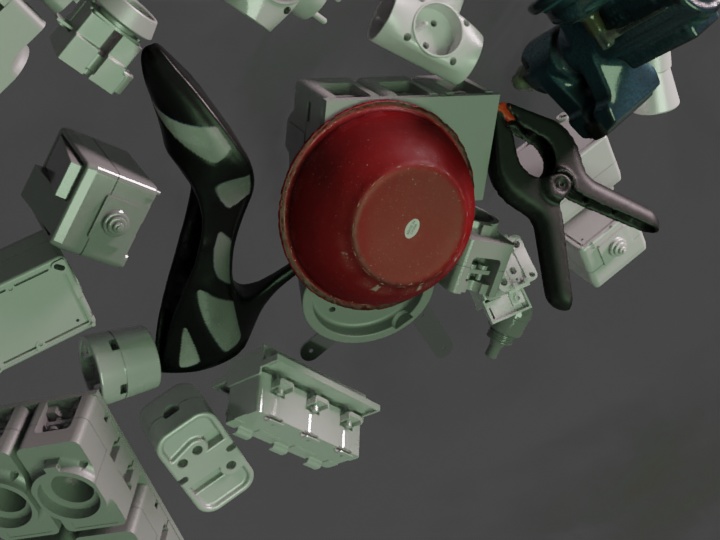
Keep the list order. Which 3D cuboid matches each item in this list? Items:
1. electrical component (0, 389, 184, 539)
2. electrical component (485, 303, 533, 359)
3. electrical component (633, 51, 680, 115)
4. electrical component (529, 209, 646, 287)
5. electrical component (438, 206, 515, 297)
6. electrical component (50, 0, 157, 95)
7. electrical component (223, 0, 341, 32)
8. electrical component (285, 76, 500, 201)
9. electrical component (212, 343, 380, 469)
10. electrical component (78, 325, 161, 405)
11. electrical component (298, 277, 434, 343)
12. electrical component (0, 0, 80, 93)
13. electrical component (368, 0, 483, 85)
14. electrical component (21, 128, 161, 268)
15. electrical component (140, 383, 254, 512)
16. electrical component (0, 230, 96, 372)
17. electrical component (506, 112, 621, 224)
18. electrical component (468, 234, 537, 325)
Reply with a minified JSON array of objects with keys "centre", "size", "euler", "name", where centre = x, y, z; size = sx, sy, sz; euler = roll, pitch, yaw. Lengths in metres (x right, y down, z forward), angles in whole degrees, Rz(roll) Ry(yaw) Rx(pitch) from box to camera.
[{"centre":[-0.218,0.186,0.820],"size":[0.105,0.060,0.186],"euler":[-10,126,13],"name":"electrical component"},{"centre":[0.134,0.054,0.999],"size":[0.035,0.035,0.061],"euler":[13,110,-34],"name":"electrical component"},{"centre":[0.256,-0.174,0.945],"size":[0.044,0.044,0.065],"euler":[-23,119,-18],"name":"electrical component"},{"centre":[0.207,-0.030,0.957],"size":[0.062,0.096,0.061],"euler":[-38,130,-7],"name":"electrical component"},{"centre":[0.080,-0.023,0.892],"size":[0.050,0.089,0.055],"euler":[6,111,-32],"name":"electrical component"},{"centre":[-0.167,-0.155,0.709],"size":[0.055,0.048,0.066],"euler":[-48,128,10],"name":"electrical component"},{"centre":[-0.046,-0.202,0.754],"size":[0.079,0.044,0.077],"euler":[29,98,-38],"name":"electrical component"},{"centre":[0.024,-0.101,0.836],"size":[0.150,0.062,0.089],"euler":[-7,118,-27],"name":"electrical component"},{"centre":[-0.053,0.118,0.899],"size":[0.079,0.063,0.121],"euler":[-25,139,36],"name":"electrical component"},{"centre":[-0.182,0.071,0.815],"size":[0.047,0.055,0.055],"euler":[-14,121,-28],"name":"electrical component"},{"centre":[0.000,0.000,0.872],"size":[0.108,0.060,0.108],"euler":[-10,134,-10],"name":"electrical component"},{"centre":[-0.209,-0.175,0.636],"size":[0.186,0.105,0.060],"euler":[-45,128,-2],"name":"electrical component"},{"centre":[0.055,-0.192,0.813],"size":[0.077,0.044,0.079],"euler":[24,78,-20],"name":"electrical component"},{"centre":[-0.183,-0.048,0.723],"size":[0.061,0.096,0.061],"euler":[21,103,-35],"name":"electrical component"},{"centre":[-0.134,0.141,0.875],"size":[0.054,0.059,0.095],"euler":[-34,127,-10],"name":"electrical component"},{"centre":[-0.244,0.023,0.748],"size":[0.096,0.061,0.061],"euler":[-27,125,-15],"name":"electrical component"},{"centre":[0.168,-0.079,0.931],"size":[0.096,0.062,0.061],"euler":[-37,127,-8],"name":"electrical component"},{"centre":[0.120,0.001,0.936],"size":[0.042,0.064,0.081],"euler":[-22,82,-20],"name":"electrical component"}]
